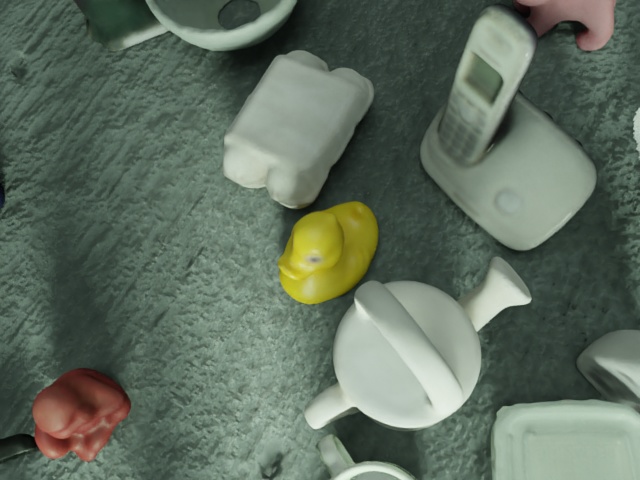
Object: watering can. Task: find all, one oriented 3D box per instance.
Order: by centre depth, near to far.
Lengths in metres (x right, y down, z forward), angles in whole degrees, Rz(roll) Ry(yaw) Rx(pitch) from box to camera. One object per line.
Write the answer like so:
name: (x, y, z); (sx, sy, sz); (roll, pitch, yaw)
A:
watering can: (0.065, 0.074, 0.403); (0.100, 0.194, 0.173); (33, 78, 16)

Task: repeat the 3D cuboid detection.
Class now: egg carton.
egg carton: (-0.021, -0.106, 0.541); (0.107, 0.069, 0.150); (25, 76, 14)

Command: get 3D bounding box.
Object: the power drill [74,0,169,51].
power drill: (-0.212, -0.289, 0.552); (0.229, 0.208, 0.075); (-23, 70, -1)

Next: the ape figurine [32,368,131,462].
ape figurine: (-0.201, 0.139, 0.466); (0.078, 0.092, 0.076); (-16, 70, 1)

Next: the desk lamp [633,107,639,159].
desk lamp: (0.318, -0.054, 0.407); (0.203, 0.214, 0.118); (-22, 70, -1)

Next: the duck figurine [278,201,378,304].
duck figurine: (0.005, 0.002, 0.492); (0.104, 0.086, 0.077); (-44, 72, -9)

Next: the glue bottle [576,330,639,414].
glue bottle: (0.235, 0.090, 0.388); (0.037, 0.173, 0.078); (-39, 71, -7)

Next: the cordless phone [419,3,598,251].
cordless phone: (0.154, -0.083, 0.451); (0.094, 0.185, 0.147); (-42, 71, -8)

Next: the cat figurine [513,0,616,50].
cat figurine: (0.224, -0.243, 0.533); (0.127, 0.118, 0.067); (7, 72, 9)

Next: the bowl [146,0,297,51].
bowl: (-0.092, -0.259, 0.599); (0.167, 0.075, 0.167); (-2, 71, 6)

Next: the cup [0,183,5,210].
cup: (-0.363, -0.047, 0.548); (0.118, 0.095, 0.091); (-26, 70, -2)
